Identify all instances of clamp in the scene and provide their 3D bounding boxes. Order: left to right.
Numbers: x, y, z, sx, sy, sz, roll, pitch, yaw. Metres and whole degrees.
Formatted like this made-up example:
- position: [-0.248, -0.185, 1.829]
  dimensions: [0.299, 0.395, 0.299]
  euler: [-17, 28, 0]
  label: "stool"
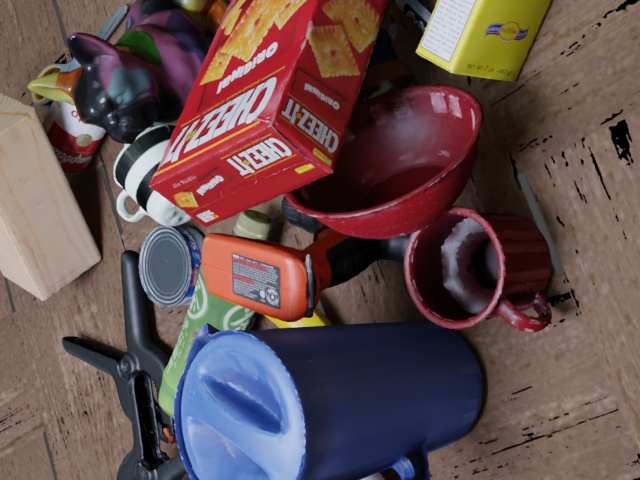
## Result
- position: [-0.198, 0.126, 1.164]
  dimensions: [0.210, 0.036, 0.165]
  euler: [48, 121, 28]
  label: "clamp"
- position: [-0.154, 0.226, 1.047]
  dimensions: [0.120, 0.039, 0.171]
  euler: [29, 118, 38]
  label: "clamp"

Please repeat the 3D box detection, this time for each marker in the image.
- position: [0.088, -0.187, 0.898]
  dimensions: [0.121, 0.020, 0.020]
  euler: [52, 123, 29]
  label: "marker"

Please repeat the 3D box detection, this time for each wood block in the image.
- position: [-0.332, -0.047, 1.179]
  dimensions: [0.091, 0.090, 0.206]
  euler: [24, 142, 40]
  label: "wood block"

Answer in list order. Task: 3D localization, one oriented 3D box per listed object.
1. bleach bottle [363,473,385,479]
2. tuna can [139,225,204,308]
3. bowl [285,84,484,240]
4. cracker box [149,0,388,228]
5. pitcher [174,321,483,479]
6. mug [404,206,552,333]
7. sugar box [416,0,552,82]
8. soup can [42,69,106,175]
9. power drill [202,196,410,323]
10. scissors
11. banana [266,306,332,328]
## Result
- position: [0.013, 0.218, 0.919]
  dimensions: [0.251, 0.068, 0.103]
  euler: [49, 141, 4]
  label: "bleach bottle"
- position: [-0.151, 0.027, 1.119]
  dimensions: [0.086, 0.033, 0.086]
  euler: [2, 93, 43]
  label: "tuna can"
- position: [0.056, -0.050, 0.812]
  dimensions: [0.162, 0.162, 0.055]
  euler: [6, 135, 43]
  label: "bowl"
- position: [-0.037, -0.132, 0.853]
  dimensions: [0.164, 0.072, 0.213]
  euler: [-21, 42, 47]
  label: "cracker box"
- position: [0.023, 0.134, 0.819]
  dimensions: [0.145, 0.242, 0.149]
  euler: [3, 94, 43]
  label: "pitcher"
- position: [0.133, 0.027, 0.823]
  dimensions: [0.117, 0.081, 0.093]
  euler: [46, 120, 32]
  label: "mug"
- position: [0.145, -0.209, 0.795]
  dimensions: [0.048, 0.093, 0.176]
  euler: [40, 117, 33]
  label: "sugar box"
- position: [-0.273, -0.134, 1.204]
  dimensions: [0.068, 0.068, 0.102]
  euler: [54, 124, 28]
  label: "soup can"
- position: [-0.006, 0.001, 0.882]
  dimensions: [0.185, 0.187, 0.057]
  euler: [14, 115, 39]
  label: "power drill"
- position: [-0.274, -0.188, 1.238]
  dimensions: [0.202, 0.016, 0.096]
  euler: [-21, 79, 42]
  label: "scissors"
- position: [-0.009, 0.103, 0.967]
  dimensions: [0.198, 0.069, 0.037]
  euler: [49, 159, 9]
  label: "banana"
